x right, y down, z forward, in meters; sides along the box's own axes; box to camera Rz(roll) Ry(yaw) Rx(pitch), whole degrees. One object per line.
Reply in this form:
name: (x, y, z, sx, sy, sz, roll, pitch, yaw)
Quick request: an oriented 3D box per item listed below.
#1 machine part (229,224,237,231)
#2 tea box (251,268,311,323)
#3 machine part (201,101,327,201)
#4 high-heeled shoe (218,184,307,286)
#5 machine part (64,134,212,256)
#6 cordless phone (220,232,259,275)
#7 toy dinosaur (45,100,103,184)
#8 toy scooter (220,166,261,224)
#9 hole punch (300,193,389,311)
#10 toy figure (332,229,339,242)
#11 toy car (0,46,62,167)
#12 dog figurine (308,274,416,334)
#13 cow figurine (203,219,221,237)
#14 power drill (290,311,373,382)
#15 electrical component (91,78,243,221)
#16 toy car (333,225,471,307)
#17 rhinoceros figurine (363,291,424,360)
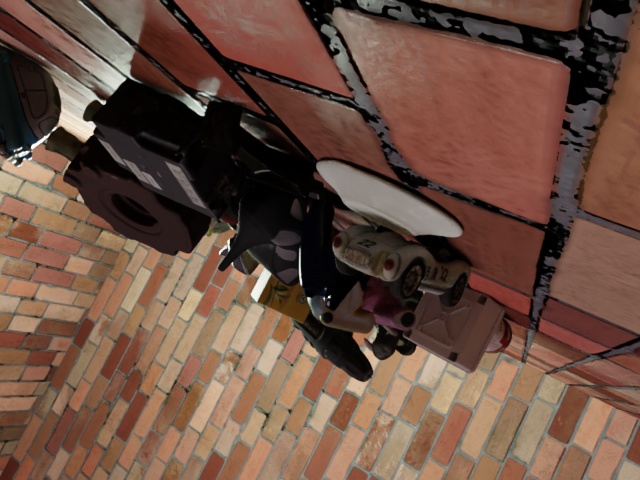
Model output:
machine part: (-0.107, -0.028, 1.052, 0.079, 0.079, 0.243, 25, 174, 28)
tea box: (-0.040, 0.050, 0.961, 0.098, 0.169, 0.068, 27, 176, -18)
machine part: (-0.049, -0.069, 0.450, 0.084, 0.039, 0.138, 31, 180, 27)
high-heeled shoe: (-0.034, -0.017, 0.666, 0.086, 0.145, 0.248, 46, -163, 14)
machine part: (-0.218, -0.049, 0.656, 0.179, 0.056, 0.179, 20, 151, 12)
cordless phone: (-0.108, 0.036, 1.165, 0.184, 0.146, 0.089, 42, 131, -9)
toy dinosaur: (-0.275, -0.104, 0.773, 0.198, 0.105, 0.471, 37, 160, -8)
toy scooter: (-0.110, -0.057, 0.748, 0.135, 0.075, 0.183, 23, 179, 39)
hole punch: (0.014, 0.013, 0.599, 0.092, 0.116, 0.142, 34, 176, 6)
toy figure: (-0.001, -0.001, 0.874, 0.064, 0.057, 0.154, 31, -176, 35)
toy car: (-0.399, -0.185, 0.708, 0.103, 0.161, 0.109, -17, 178, -15)
dog figurine: (0.056, 0.058, 0.799, 0.191, 0.108, 0.219, 2, -173, -13)
cow figurine: (-0.213, -0.061, 1.025, 0.068, 0.098, 0.167, 35, -173, -17)
power drill: (0.061, 0.128, 0.993, 0.232, 0.207, 0.085, 26, 166, 41)
electrical component: (-0.151, -0.089, 0.520, 0.134, 0.058, 0.114, 25, 157, 19)
toy car: (0.086, 0.024, 0.521, 0.074, 0.056, 0.201, 23, -176, 35)
rhinoceros figurine: (0.137, 0.123, 0.891, 0.112, 0.190, 0.073, 40, 132, -8)
